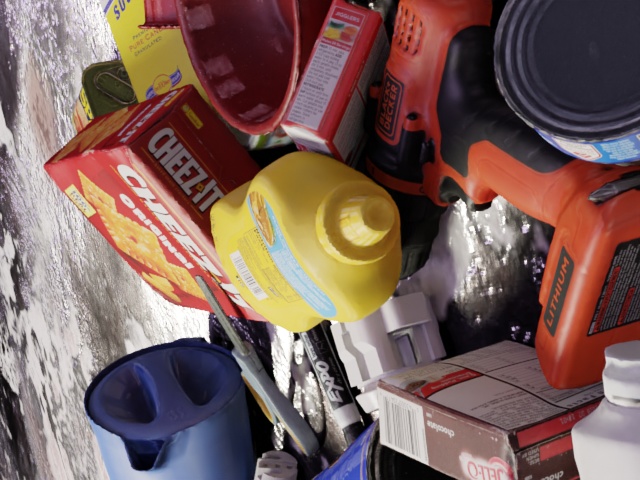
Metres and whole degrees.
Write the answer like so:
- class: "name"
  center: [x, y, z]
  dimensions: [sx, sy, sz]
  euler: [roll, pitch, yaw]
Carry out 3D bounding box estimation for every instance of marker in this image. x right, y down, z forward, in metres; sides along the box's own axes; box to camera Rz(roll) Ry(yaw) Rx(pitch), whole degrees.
- class: "marker"
  center: [0.010, 0.103, 0.762]
  dimensions: [0.121, 0.020, 0.020]
  euler: [66, 151, 18]

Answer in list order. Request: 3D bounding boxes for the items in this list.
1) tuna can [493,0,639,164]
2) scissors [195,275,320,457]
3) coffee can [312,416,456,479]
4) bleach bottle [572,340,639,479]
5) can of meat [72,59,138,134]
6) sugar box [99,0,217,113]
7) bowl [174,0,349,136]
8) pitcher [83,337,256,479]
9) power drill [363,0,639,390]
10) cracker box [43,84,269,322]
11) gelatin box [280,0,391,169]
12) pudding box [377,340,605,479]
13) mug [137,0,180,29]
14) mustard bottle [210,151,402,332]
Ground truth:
- class: "tuna can"
  center: [0.114, -0.074, 0.417]
  dimensions: [0.086, 0.033, 0.086]
  euler: [-10, 71, 29]
- class: "scissors"
  center: [-0.042, 0.101, 0.786]
  dimensions: [0.096, 0.016, 0.202]
  euler: [45, 165, 26]
- class: "coffee can"
  center: [0.051, 0.158, 0.621]
  dimensions: [0.103, 0.102, 0.140]
  euler: [65, 151, 20]
- class: "bleach bottle"
  center: [0.141, 0.165, 0.454]
  dimensions: [0.103, 0.068, 0.251]
  euler: [10, 110, 61]
- class: "can of meat"
  center: [-0.194, -0.106, 1.010]
  dimensions: [0.084, 0.057, 0.102]
  euler: [-42, 65, 62]
- class: "sugar box"
  center: [-0.120, -0.168, 0.814]
  dimensions: [0.094, 0.048, 0.176]
  euler: [-19, 95, 50]
- class: "bowl"
  center: [-0.030, -0.145, 0.618]
  dimensions: [0.162, 0.055, 0.162]
  euler: [41, 139, 47]
- class: "pitcher"
  center: [-0.112, 0.213, 0.935]
  dimensions: [0.145, 0.149, 0.243]
  euler: [25, 132, 45]
- class: "power drill"
  center: [0.084, -0.015, 0.525]
  dimensions: [0.188, 0.057, 0.184]
  euler: [48, 144, 41]
- class: "cracker box"
  center: [-0.103, -0.020, 0.787]
  dimensions: [0.164, 0.072, 0.214]
  euler: [50, 160, -19]
- class: "gelatin box"
  center: [0.012, -0.079, 0.578]
  dimensions: [0.089, 0.030, 0.073]
  euler: [46, -114, -76]
- class: "pudding box"
  center: [0.093, 0.084, 0.520]
  dimensions: [0.114, 0.089, 0.039]
  euler: [13, 113, 61]
- class: "mug"
  center: [-0.068, -0.184, 0.712]
  dimensions: [0.117, 0.093, 0.081]
  euler: [5, 105, 29]
- class: "mustard bottle"
  center: [-0.003, 0.000, 0.583]
  dimensions: [0.096, 0.058, 0.192]
  euler: [59, 161, -3]
